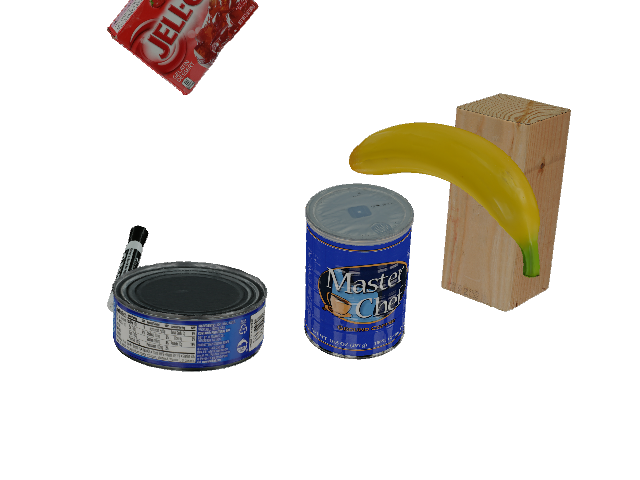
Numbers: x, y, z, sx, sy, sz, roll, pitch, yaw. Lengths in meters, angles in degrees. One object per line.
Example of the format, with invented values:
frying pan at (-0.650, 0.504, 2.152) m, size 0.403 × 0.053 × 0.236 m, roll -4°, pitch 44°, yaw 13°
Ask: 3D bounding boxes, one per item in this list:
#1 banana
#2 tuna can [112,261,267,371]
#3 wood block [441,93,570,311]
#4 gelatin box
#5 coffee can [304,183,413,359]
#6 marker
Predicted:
banana at (0.089, -0.047, 0.753) m, size 0.037 × 0.070 × 0.198 m, roll 12°, pitch 17°, yaw -43°
tuna can at (-0.073, 0.041, 0.598) m, size 0.086 × 0.034 × 0.086 m, roll 4°, pitch 18°, yaw -1°
wood block at (0.198, -0.042, 1.145) m, size 0.090 × 0.206 × 0.090 m, roll 21°, pitch 28°, yaw 37°
gelatin box at (-0.102, -0.165, 0.795) m, size 0.073 × 0.089 × 0.030 m, roll 37°, pitch 5°, yaw -32°
coffee can at (0.036, 0.030, 1.043) m, size 0.103 × 0.140 × 0.103 m, roll 1°, pitch 33°, yaw -1°
marker at (-0.193, 0.026, 1.073) m, size 0.020 × 0.020 × 0.121 m, roll 0°, pitch 39°, yaw 4°
